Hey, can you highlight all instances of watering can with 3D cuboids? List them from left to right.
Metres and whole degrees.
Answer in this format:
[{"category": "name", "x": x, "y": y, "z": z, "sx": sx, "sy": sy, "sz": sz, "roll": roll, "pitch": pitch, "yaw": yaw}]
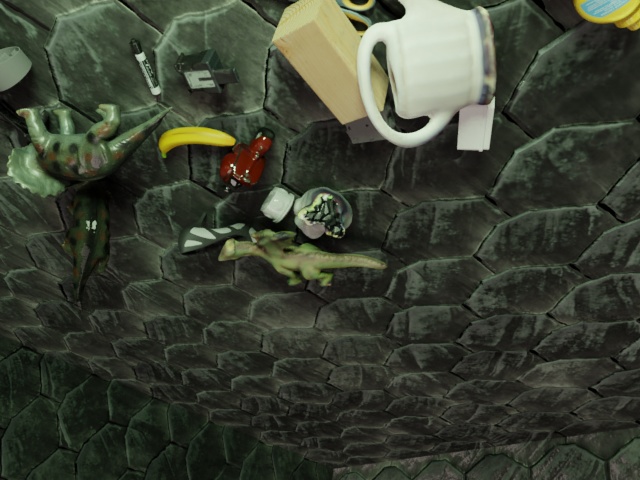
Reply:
[{"category": "watering can", "x": 0.165, "y": -0.318, "z": 0.815, "sx": 0.224, "sy": 0.106, "sz": 0.341, "roll": -10, "pitch": 114, "yaw": 1}]

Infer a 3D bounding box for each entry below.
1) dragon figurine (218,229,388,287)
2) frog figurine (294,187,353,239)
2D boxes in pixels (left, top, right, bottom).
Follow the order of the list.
[{"category": "dragon figurine", "x": -0.059, "y": 0.032, "z": 1.267, "sx": 0.409, "sy": 0.124, "sz": 0.240, "roll": -3, "pitch": 162, "yaw": 22}, {"category": "frog figurine", "x": 0.004, "y": -0.062, "z": 1.235, "sx": 0.137, "sy": 0.123, "sz": 0.159, "roll": 7, "pitch": 179, "yaw": -7}]
